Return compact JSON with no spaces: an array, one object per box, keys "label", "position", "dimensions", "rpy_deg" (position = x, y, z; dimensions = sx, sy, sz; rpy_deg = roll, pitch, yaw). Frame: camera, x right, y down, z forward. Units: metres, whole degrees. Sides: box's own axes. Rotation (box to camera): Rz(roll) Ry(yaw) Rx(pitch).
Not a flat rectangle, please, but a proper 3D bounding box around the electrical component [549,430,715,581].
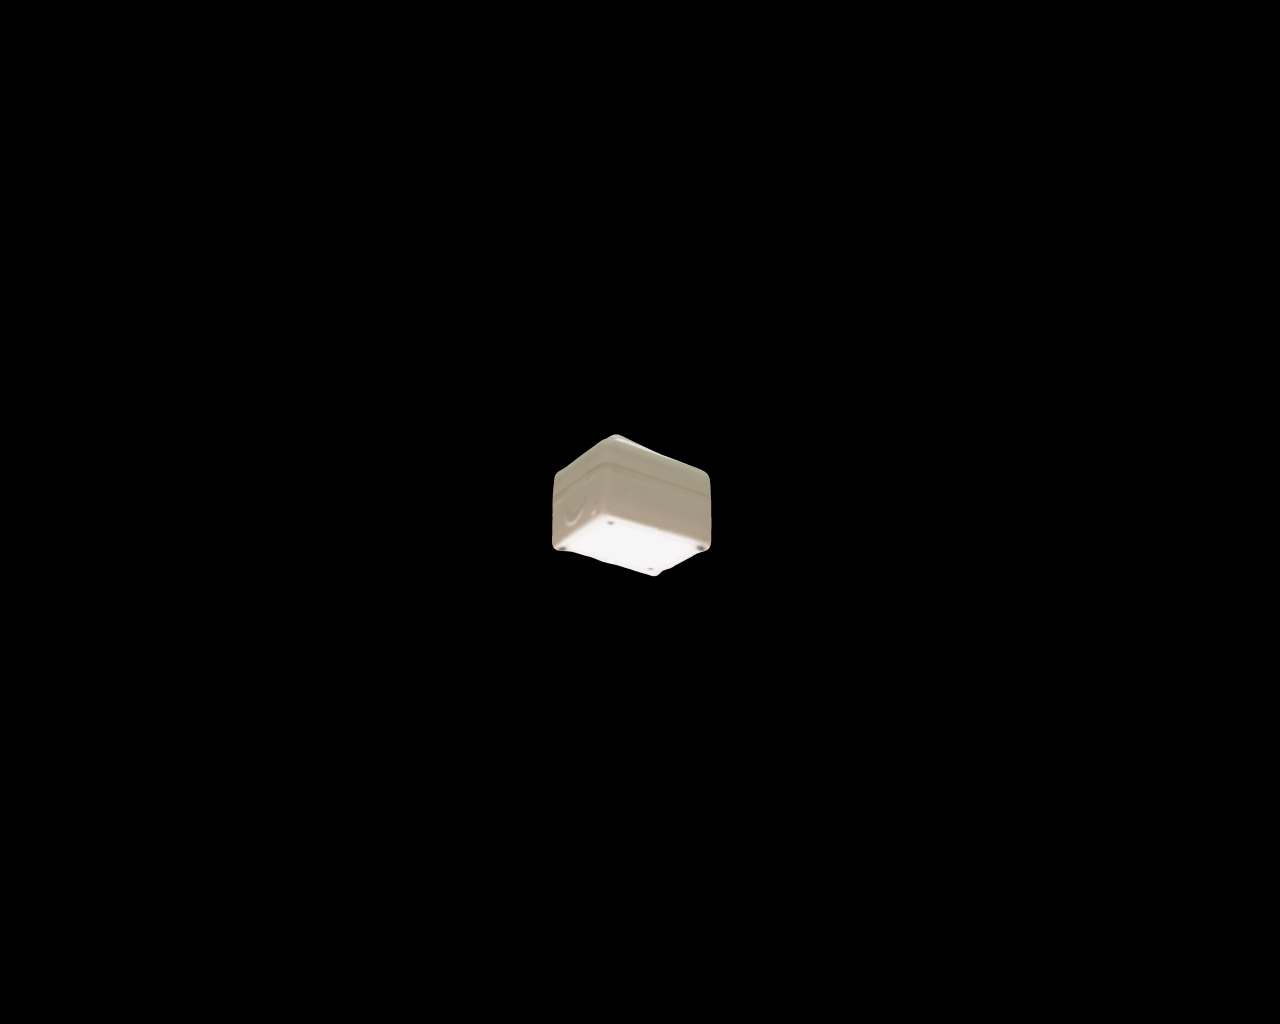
[{"label":"electrical component","position":[0.001,-0.003,0.650],"dimensions":[0.096,0.061,0.061],"rpy_deg":[18,-32,-31]}]
